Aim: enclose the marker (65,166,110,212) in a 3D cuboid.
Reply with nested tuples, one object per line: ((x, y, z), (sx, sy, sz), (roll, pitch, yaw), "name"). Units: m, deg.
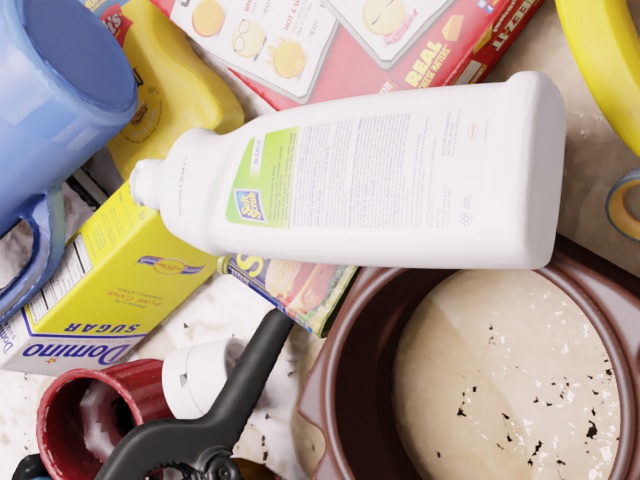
((-0.164, -0.030, 0.785), (0.121, 0.020, 0.020), (45, 111, 16), "marker")

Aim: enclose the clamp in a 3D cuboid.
((-0.057, 0.154, 0.663), (0.164, 0.209, 0.036), (60, 147, 3), "clamp")

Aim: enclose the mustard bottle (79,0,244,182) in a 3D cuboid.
((-0.137, -0.131, 0.742), (0.096, 0.058, 0.192), (-40, 77, 29), "mustard bottle")

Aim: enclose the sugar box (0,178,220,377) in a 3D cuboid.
((-0.141, 0.030, 0.736), (0.176, 0.093, 0.048), (-44, 55, 22), "sugar box")

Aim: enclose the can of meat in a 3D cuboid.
((-0.005, 0.001, 0.690), (0.084, 0.057, 0.102), (35, 108, 17), "can of meat")

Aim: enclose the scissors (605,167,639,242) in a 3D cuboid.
((0.210, -0.038, 0.542), (0.096, 0.016, 0.202), (40, 144, 20), "scissors")

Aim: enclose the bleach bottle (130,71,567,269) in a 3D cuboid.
((0.004, -0.038, 0.595), (0.251, 0.068, 0.102), (3, 79, 28), "bleach bottle")

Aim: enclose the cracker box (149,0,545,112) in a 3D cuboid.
((0.013, -0.159, 0.660), (0.214, 0.072, 0.164), (42, 109, 18), "cracker box")

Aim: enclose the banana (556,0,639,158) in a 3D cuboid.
((0.172, -0.104, 0.589), (0.070, 0.037, 0.198), (-31, 90, 52), "banana")

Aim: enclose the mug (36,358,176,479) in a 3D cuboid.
((-0.135, 0.141, 0.751), (0.093, 0.081, 0.117), (-14, 88, 26), "mug")

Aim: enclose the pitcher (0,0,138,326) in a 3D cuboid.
((-0.230, -0.047, 0.692), (0.243, 0.149, 0.145), (-33, 46, 24), "pitcher")
